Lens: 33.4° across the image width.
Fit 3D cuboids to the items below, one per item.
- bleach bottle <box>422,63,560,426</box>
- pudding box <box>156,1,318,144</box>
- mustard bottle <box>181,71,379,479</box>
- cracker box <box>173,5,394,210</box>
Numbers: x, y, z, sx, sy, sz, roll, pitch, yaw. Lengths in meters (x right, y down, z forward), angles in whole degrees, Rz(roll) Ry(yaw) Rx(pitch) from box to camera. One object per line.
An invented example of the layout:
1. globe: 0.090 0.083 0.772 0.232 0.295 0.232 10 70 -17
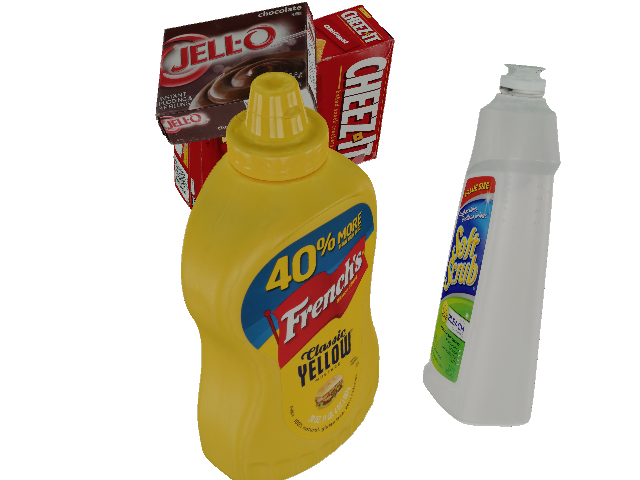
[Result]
1. bleach bottle: 0.127 0.000 0.767 0.068 0.251 0.102 3 13 -12
2. pudding box: -0.059 -0.120 0.767 0.113 0.090 0.039 -8 -37 8
3. mustard bottle: -0.015 0.015 0.466 0.096 0.192 0.058 -31 46 -32
4. cracker box: -0.038 -0.123 1.058 0.213 0.072 0.164 -21 -36 -22
